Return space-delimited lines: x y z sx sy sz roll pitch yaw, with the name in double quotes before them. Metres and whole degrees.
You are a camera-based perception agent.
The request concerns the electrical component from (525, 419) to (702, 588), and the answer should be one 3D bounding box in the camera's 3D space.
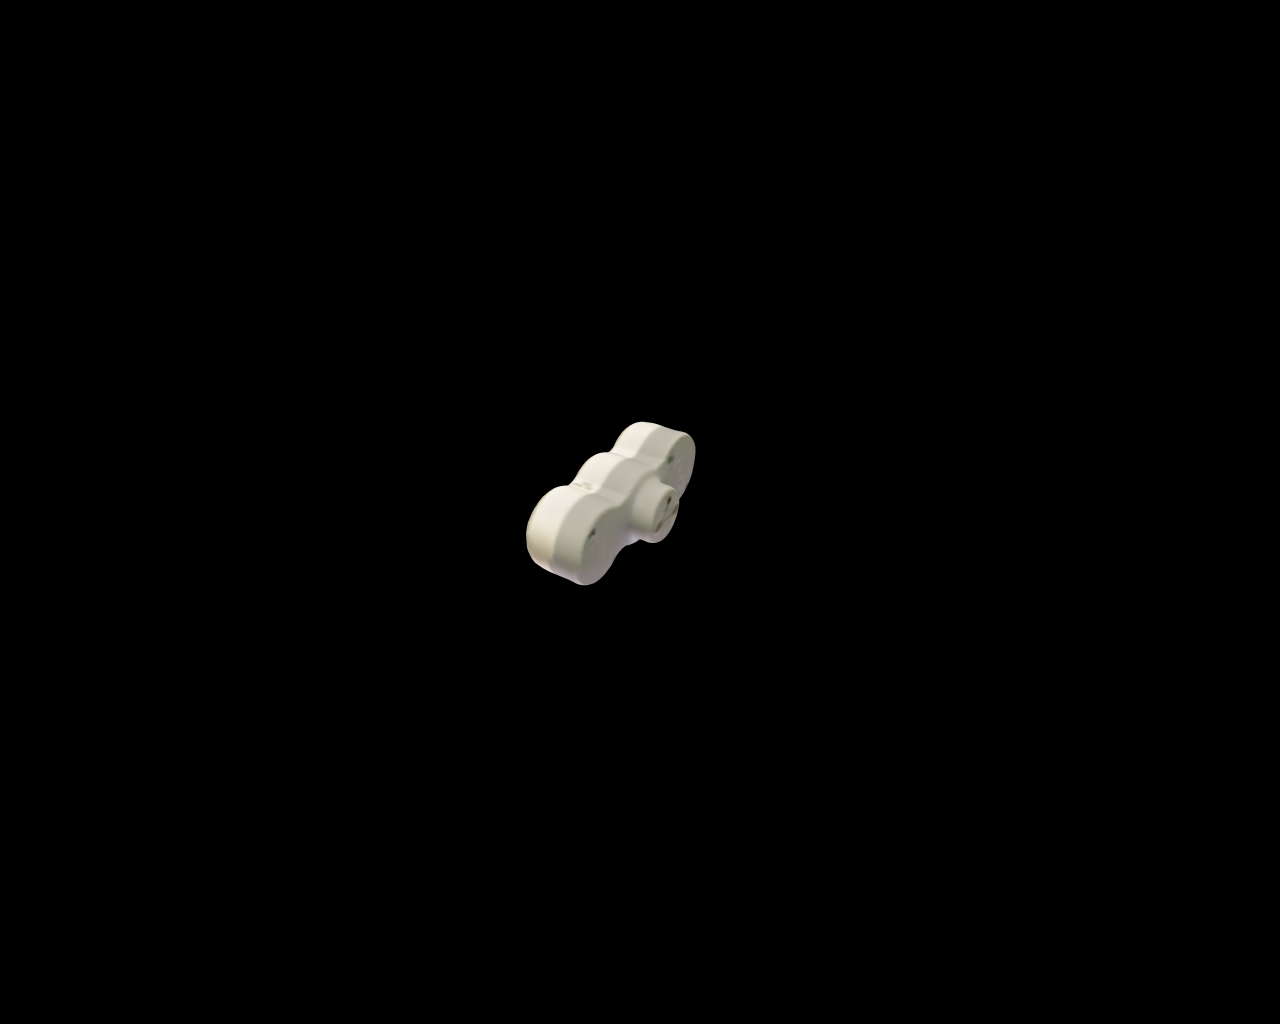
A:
"electrical component" 0.001 -0.003 0.650 0.074 0.052 0.138 20 41 25
